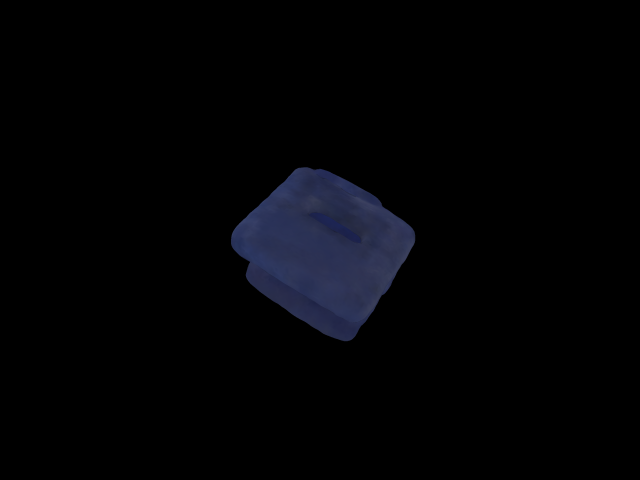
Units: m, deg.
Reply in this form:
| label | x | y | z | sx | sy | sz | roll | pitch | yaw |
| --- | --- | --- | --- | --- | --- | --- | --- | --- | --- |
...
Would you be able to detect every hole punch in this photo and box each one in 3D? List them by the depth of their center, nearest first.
| label | x | y | z | sx | sy | sz | roll | pitch | yaw |
| --- | --- | --- | --- | --- | --- | --- | --- | --- | --- |
| hole punch | 0.004 | 0.001 | 0.400 | 0.108 | 0.091 | 0.101 | 30 | 75 | 10 |
